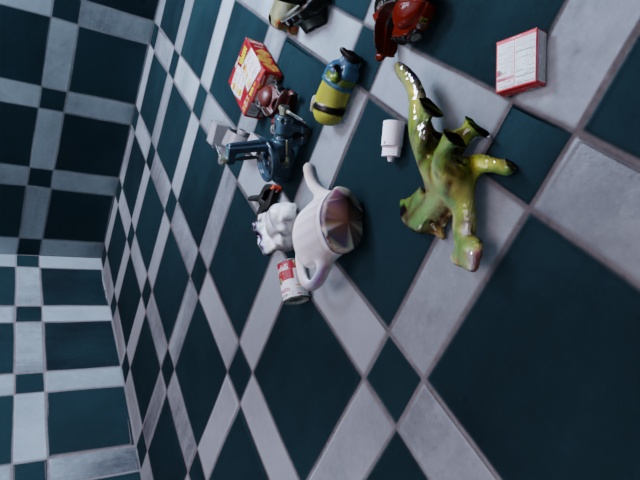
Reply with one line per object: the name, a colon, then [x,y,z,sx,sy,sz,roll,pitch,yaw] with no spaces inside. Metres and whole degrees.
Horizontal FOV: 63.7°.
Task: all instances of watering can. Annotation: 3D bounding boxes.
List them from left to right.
watering can: [0.004,-0.060,1.191,0.103,0.354,0.221,14,-25,-28]

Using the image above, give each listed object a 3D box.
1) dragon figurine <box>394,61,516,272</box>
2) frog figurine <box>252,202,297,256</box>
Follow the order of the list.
dragon figurine: [0.192,-0.117,0.919,0.122,0.237,0.419,0,44,-26]
frog figurine: [-0.091,-0.045,1.319,0.122,0.141,0.156,23,-49,-26]
